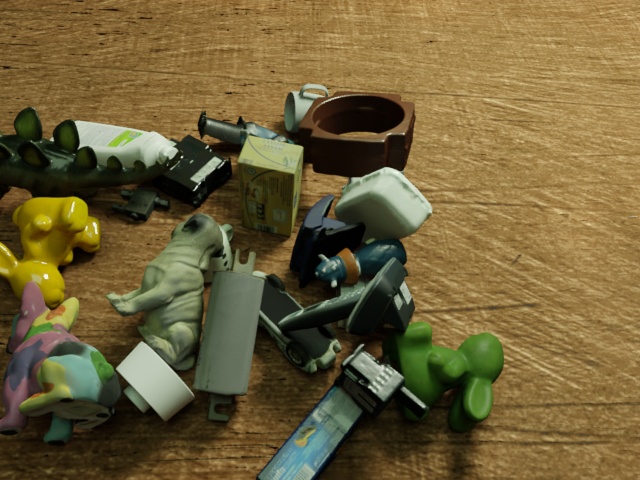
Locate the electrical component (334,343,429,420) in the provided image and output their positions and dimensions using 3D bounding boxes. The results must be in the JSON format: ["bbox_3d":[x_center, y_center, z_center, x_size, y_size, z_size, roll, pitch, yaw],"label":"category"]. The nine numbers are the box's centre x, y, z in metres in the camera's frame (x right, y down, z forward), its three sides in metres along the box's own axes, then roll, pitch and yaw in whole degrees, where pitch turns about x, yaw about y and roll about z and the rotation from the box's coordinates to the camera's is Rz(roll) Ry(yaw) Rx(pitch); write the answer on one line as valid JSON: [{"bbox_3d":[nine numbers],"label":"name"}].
[{"bbox_3d":[0.079,0.200,0.705,0.119,0.074,0.048,41,59,17],"label":"electrical component"}]

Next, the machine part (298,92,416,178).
[{"bbox_3d":[0.072,-0.199,1.009,0.202,0.087,0.201,8,41,12],"label":"machine part"}]

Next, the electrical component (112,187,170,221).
[{"bbox_3d":[-0.323,-0.064,0.972,0.094,0.021,0.063,13,53,4],"label":"electrical component"}]

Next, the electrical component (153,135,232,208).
[{"bbox_3d":[-0.251,-0.134,1.011,0.134,0.058,0.115,30,54,17],"label":"electrical component"}]

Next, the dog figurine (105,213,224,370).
[{"bbox_3d":[-0.192,0.074,0.799,0.190,0.172,0.121,-42,29,-19],"label":"dog figurine"}]

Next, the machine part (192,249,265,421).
[{"bbox_3d":[-0.130,0.132,0.771,0.079,0.079,0.243,9,79,1],"label":"machine part"}]

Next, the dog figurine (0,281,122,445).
[{"bbox_3d":[-0.357,0.149,0.732,0.191,0.108,0.219,-31,52,21],"label":"dog figurine"}]

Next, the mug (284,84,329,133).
[{"bbox_3d":[-0.012,-0.273,1.115,0.107,0.109,0.081,-1,44,-23],"label":"mug"}]

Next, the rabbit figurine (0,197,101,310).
[{"bbox_3d":[-0.441,0.023,0.842,0.162,0.122,0.173,3,72,-12],"label":"rabbit figurine"}]

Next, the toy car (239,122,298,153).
[{"bbox_3d":[-0.102,-0.155,1.008,0.109,0.161,0.103,24,99,6],"label":"toy car"}]

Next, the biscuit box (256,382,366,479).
[{"bbox_3d":[0.000,0.269,0.728,0.059,0.062,0.203,35,58,19],"label":"biscuit box"}]

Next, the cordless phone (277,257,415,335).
[{"bbox_3d":[0.038,0.096,0.791,0.184,0.146,0.088,-17,95,19],"label":"cordless phone"}]

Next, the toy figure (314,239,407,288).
[{"bbox_3d":[0.064,0.040,0.864,0.154,0.057,0.064,-15,45,-13],"label":"toy figure"}]

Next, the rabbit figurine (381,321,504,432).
[{"bbox_3d":[0.192,0.187,0.772,0.170,0.121,0.159,-9,61,-9],"label":"rabbit figurine"}]

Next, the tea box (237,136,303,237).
[{"bbox_3d":[-0.085,-0.088,0.922,0.098,0.169,0.068,13,53,2],"label":"tea box"}]

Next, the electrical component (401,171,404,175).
[{"bbox_3d":[0.111,-0.155,1.074,0.102,0.045,0.078,-9,83,-8],"label":"electrical component"}]

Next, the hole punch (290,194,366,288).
[{"bbox_3d":[-0.002,-0.003,0.895,0.116,0.142,0.092,-21,58,-36],"label":"hole punch"}]

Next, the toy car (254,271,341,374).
[{"bbox_3d":[-0.054,0.125,0.837,0.202,0.056,0.073,41,53,21],"label":"toy car"}]

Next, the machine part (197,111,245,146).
[{"bbox_3d":[-0.179,-0.217,1.068,0.139,0.039,0.084,4,53,-41],"label":"machine part"}]

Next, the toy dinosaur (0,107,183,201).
[{"bbox_3d":[-0.454,-0.117,0.891,0.472,0.198,0.105,2,56,-2],"label":"toy dinosaur"}]
